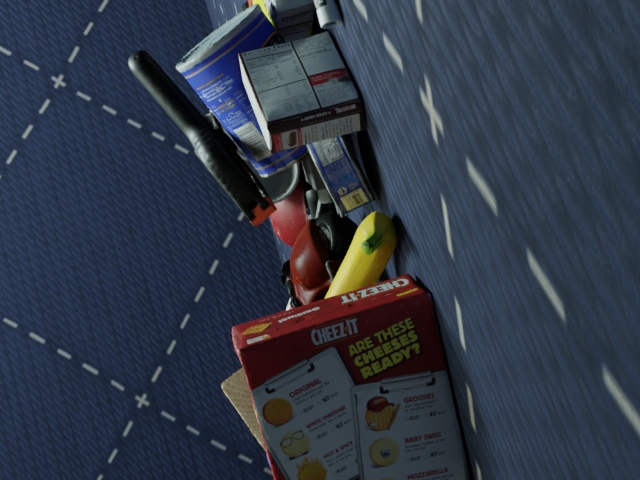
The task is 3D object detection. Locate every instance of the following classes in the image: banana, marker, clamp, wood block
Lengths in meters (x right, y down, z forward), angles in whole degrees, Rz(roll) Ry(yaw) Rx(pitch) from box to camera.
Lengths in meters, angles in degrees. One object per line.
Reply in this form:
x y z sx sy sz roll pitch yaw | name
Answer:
0.034 0.025 0.974 0.037 0.069 0.198 42 152 13 | banana
-0.007 -0.241 0.916 0.020 0.020 0.121 112 142 -82 | marker
-0.106 -0.094 1.102 0.210 0.036 0.164 52 -173 22 | clamp
0.001 -0.030 1.354 0.120 0.039 0.171 -88 -14 -59 | clamp
-0.044 0.211 1.305 0.091 0.090 0.206 52 171 21 | wood block

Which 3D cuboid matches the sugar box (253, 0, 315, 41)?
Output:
-0.041 -0.248 1.116 0.176 0.048 0.093 93 159 -79 | sugar box

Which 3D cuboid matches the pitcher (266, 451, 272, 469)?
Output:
0.026 0.251 1.091 0.243 0.144 0.149 -144 42 -60 | pitcher

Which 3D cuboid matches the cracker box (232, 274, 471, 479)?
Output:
0.031 0.155 0.906 0.072 0.164 0.214 -128 23 -73 | cracker box

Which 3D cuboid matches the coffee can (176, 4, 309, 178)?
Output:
-0.060 -0.148 1.063 0.140 0.103 0.103 52 -178 -17 | coffee can

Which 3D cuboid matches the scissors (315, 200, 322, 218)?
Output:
-0.008 0.002 1.251 0.096 0.016 0.202 -80 0 -58 | scissors

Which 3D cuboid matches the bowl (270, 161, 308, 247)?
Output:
-0.039 -0.053 1.471 0.162 0.055 0.162 -8 -90 -85 | bowl

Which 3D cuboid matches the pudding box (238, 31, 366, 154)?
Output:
-0.018 -0.135 0.962 0.039 0.090 0.113 80 172 -45 | pudding box

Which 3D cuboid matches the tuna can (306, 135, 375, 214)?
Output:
0.018 -0.068 0.985 0.086 0.034 0.086 63 -174 -12 | tuna can

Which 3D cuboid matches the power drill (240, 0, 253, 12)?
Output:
-0.073 -0.291 1.299 0.187 0.057 0.184 76 172 -48 | power drill

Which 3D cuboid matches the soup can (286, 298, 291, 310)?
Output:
-0.004 0.078 1.356 0.068 0.068 0.102 104 -175 -80 | soup can
